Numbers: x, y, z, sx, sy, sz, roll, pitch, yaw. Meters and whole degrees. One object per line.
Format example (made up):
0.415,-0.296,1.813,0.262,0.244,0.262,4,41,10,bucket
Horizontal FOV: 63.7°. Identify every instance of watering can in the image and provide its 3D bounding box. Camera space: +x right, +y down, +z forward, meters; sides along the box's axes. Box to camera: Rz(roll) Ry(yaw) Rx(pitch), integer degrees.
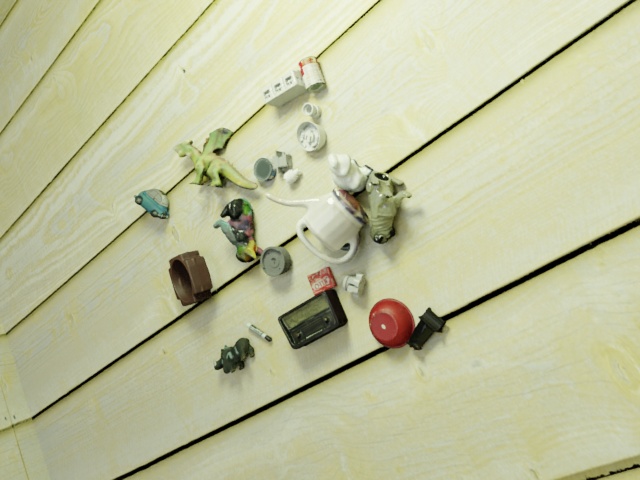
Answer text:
0.005,-0.083,1.643,0.223,0.105,0.347,-43,93,10,watering can

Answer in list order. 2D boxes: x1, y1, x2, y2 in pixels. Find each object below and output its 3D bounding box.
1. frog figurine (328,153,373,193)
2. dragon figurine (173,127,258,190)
0.079,-0.212,1.638,0.139,0.160,0.121,49,117,21,frog figurine
-0.395,-0.317,1.980,0.410,0.122,0.243,6,86,23,dragon figurine
